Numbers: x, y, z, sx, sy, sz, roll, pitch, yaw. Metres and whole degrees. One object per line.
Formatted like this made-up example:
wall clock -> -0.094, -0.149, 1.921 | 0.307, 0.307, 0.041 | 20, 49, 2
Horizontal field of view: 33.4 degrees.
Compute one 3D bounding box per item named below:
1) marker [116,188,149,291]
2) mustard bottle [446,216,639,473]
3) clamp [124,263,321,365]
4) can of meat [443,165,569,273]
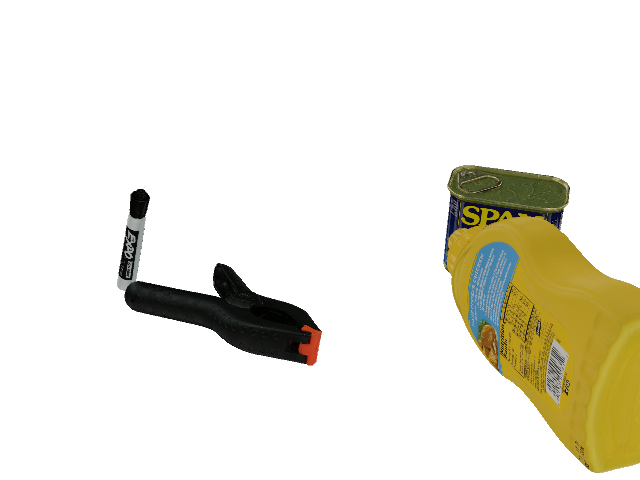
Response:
marker -> -0.186, 0.000, 1.063 | 0.020, 0.121, 0.020 | 11, 36, -8
mustard bottle -> 0.125, 0.040, 0.615 | 0.058, 0.096, 0.192 | -9, 28, -20
clamp -> -0.064, 0.058, 0.894 | 0.172, 0.039, 0.120 | 20, 26, 25
can of meat -> 0.159, -0.012, 0.930 | 0.102, 0.084, 0.057 | 9, 33, 11
